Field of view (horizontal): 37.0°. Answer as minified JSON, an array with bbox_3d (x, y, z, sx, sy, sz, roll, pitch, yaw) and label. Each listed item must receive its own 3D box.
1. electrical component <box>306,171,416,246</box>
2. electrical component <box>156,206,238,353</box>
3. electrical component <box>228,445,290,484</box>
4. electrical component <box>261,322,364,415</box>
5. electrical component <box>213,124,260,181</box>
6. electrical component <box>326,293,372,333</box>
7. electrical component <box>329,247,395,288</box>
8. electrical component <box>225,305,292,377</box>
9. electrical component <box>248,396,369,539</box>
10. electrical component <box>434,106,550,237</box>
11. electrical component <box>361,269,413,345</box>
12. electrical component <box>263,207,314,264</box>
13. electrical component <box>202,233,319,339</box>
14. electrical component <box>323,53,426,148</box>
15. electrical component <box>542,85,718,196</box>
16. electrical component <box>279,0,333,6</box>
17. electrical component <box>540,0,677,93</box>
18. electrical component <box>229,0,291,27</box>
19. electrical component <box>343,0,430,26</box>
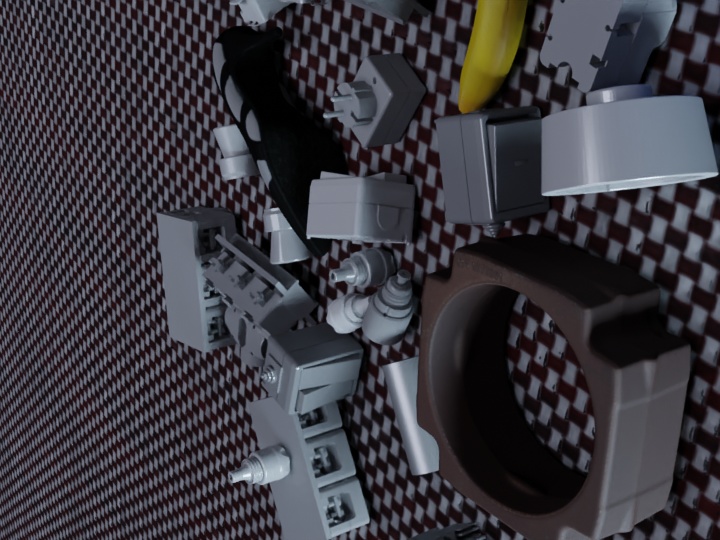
[{"bbox_3d":[-0.003,-0.055,0.953,0.096,0.062,0.061,4,89,54],"label":"electrical component"},{"bbox_3d":[-0.178,0.008,1.231,0.089,0.062,0.150,15,113,53],"label":"electrical component"},{"bbox_3d":[-0.102,0.198,1.072,0.035,0.061,0.035,23,119,50],"label":"electrical component"},{"bbox_3d":[-0.050,0.098,1.046,0.061,0.096,0.061,42,133,40],"label":"electrical component"},{"bbox_3d":[-0.128,-0.125,1.130,0.045,0.045,0.055,-2,99,55],"label":"electrical component"},{"bbox_3d":[-0.004,0.038,1.017,0.061,0.035,0.035,-29,77,53],"label":"electrical component"},{"bbox_3d":[0.000,0.000,0.974,0.035,0.061,0.035,22,118,50],"label":"electrical component"},{"bbox_3d":[-0.111,0.079,1.175,0.077,0.043,0.079,35,128,44],"label":"electrical component"},{"bbox_3d":[-0.051,0.197,1.111,0.089,0.062,0.150,-22,82,55],"label":"electrical component"},{"bbox_3d":[0.102,-0.072,0.803,0.061,0.062,0.096,5,105,54],"label":"electrical component"},{"bbox_3d":[0.028,0.032,0.963,0.040,0.040,0.078,51,138,33],"label":"electrical component"},{"bbox_3d":[-0.072,-0.036,1.080,0.045,0.045,0.055,-2,99,55],"label":"electrical component"},{"bbox_3d":[-0.108,0.020,1.122,0.121,0.063,0.078,35,169,45],"label":"electrical component"},{"bbox_3d":[0.004,-0.141,0.908,0.047,0.077,0.065,58,142,25],"label":"electrical component"},{"bbox_3d":[0.165,-0.083,0.674,0.108,0.108,0.060,-6,90,56],"label":"electrical component"},{"bbox_3d":[-0.050,-0.273,0.972,0.081,0.042,0.063,24,121,50],"label":"electrical component"},{"bbox_3d":[0.163,-0.166,0.690,0.050,0.056,0.089,46,135,37],"label":"electrical component"},{"bbox_3d":[-0.099,-0.270,1.016,0.042,0.081,0.063,21,146,52],"label":"electrical component"},{"bbox_3d":[0.000,-0.253,0.881,0.121,0.079,0.063,35,99,44],"label":"electrical component"}]
